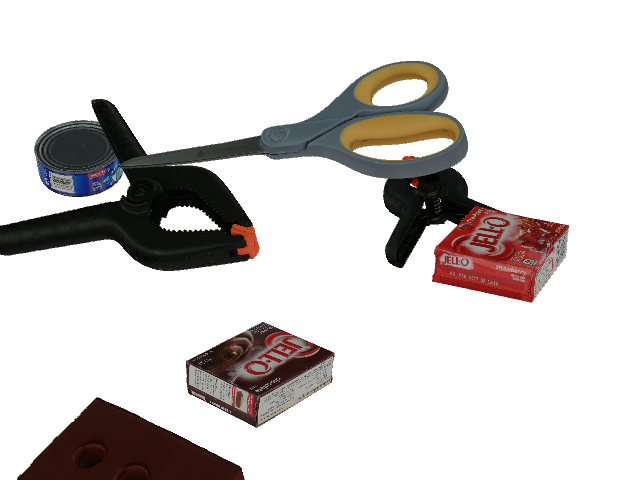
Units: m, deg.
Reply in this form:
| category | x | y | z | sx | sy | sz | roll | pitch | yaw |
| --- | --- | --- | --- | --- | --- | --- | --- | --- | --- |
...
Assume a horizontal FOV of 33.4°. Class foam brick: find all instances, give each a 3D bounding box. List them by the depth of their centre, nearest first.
| category | x | y | z | sx | sy | sz | roll | pitch | yaw |
| --- | --- | --- | --- | --- | --- | --- | --- | --- | --- |
| foam brick | -0.073 | 0.111 | 0.434 | 0.078 | 0.051 | 0.052 | 20 | 45 | 25 |

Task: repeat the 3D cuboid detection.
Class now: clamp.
| category | x | y | z | sx | sy | sz | roll | pitch | yaw |
| --- | --- | --- | --- | --- | --- | --- | --- | --- | --- |
| clamp | -0.140 | -0.037 | 0.848 | 0.210 | 0.164 | 0.036 | 13 | -32 | 17 |
| clamp | 0.113 | -0.032 | 0.977 | 0.120 | 0.039 | 0.171 | -2 | 33 | -1 |

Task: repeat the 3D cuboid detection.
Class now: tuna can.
| category | x | y | z | sx | sy | sz | roll | pitch | yaw |
| --- | --- | --- | --- | --- | --- | --- | --- | --- | --- |
| tuna can | -0.238 | -0.081 | 1.059 | 0.086 | 0.034 | 0.086 | 1 | 42 | -1 |

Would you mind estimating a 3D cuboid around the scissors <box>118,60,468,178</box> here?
| category | x | y | z | sx | sy | sz | roll | pitch | yaw |
| --- | --- | --- | --- | --- | --- | --- | --- | --- | --- |
| scissors | -0.011 | -0.071 | 0.623 | 0.202 | 0.096 | 0.016 | 5 | -40 | 19 |

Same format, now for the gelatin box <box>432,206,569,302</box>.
| category | x | y | z | sx | sy | sz | roll | pitch | yaw |
| --- | --- | --- | --- | --- | --- | --- | --- | --- | --- |
| gelatin box | 0.130 | 0.008 | 0.762 | 0.073 | 0.030 | 0.089 | 13 | 26 | 24 |

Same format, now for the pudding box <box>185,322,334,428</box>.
| category | x | y | z | sx | sy | sz | roll | pitch | yaw |
| --- | --- | --- | --- | --- | --- | --- | --- | --- | --- |
| pudding box | -0.055 | 0.122 | 0.993 | 0.090 | 0.039 | 0.113 | 19 | 30 | 34 |
